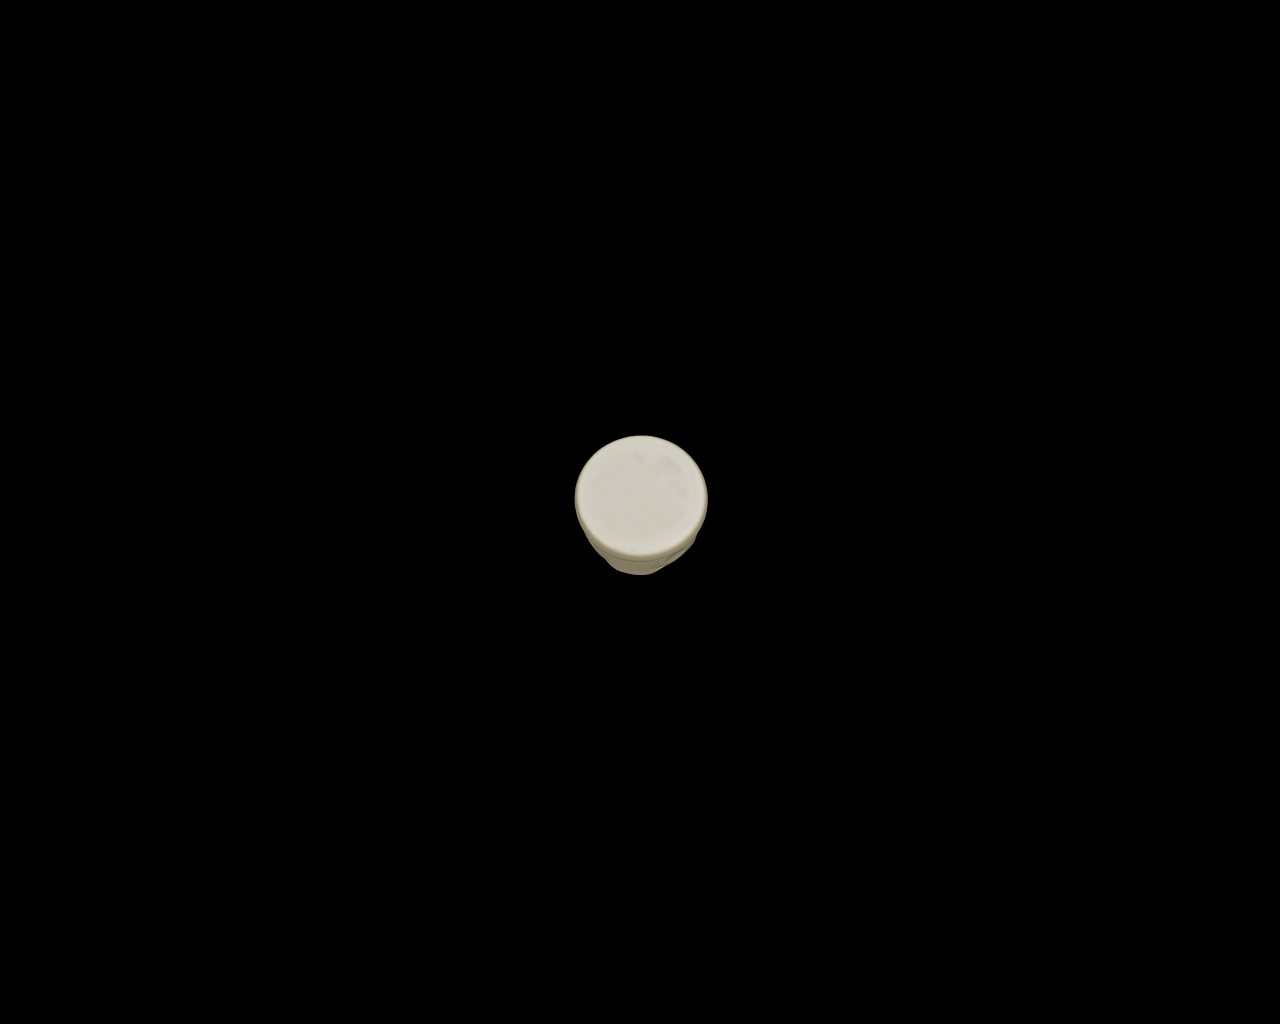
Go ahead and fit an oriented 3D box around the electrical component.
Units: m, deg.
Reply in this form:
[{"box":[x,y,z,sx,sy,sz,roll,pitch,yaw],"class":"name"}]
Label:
[{"box":[0.001,-0.003,0.650,0.080,0.080,0.051,0,-19,0],"class":"electrical component"}]
